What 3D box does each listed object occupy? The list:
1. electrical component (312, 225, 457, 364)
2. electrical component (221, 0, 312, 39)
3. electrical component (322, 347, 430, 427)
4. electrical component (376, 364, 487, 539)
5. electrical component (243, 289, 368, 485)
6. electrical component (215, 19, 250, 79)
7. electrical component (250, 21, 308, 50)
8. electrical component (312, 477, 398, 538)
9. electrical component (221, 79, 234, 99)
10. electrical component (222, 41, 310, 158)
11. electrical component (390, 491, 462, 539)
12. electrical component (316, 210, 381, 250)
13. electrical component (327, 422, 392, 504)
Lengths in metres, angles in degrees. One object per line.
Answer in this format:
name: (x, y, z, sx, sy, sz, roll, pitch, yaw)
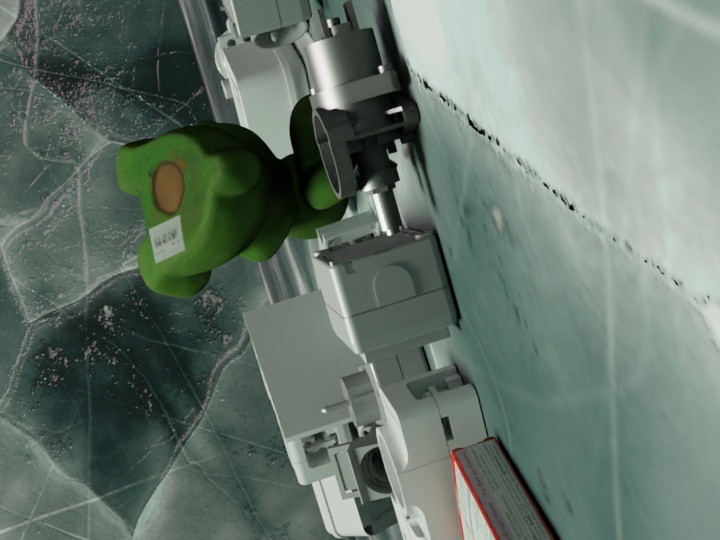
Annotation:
electrical component: (0.013, 0.013, 0.627, 0.096, 0.062, 0.061, -153, 46, -79)
electrical component: (-0.068, -0.212, 0.707, 0.061, 0.061, 0.096, -118, 13, -54)
electrical component: (0.009, 0.089, 0.766, 0.083, 0.076, 0.047, 128, 125, -81)
electrical component: (0.045, 0.111, 0.637, 0.050, 0.056, 0.089, -130, 24, -71)
electrical component: (-0.026, 0.093, 0.917, 0.186, 0.105, 0.060, -119, 14, -57)
electrical component: (-0.107, -0.203, 1.022, 0.057, 0.058, 0.078, -140, 34, -71)
electrical component: (-0.071, -0.211, 0.800, 0.043, 0.043, 0.081, 106, 146, -76)
electrical component: (-0.002, 0.176, 0.968, 0.057, 0.078, 0.113, -17, 91, 49)
electrical component: (-0.094, -0.172, 0.977, 0.043, 0.062, 0.043, 163, 90, -82)
electrical component: (-0.074, -0.137, 0.928, 0.078, 0.057, 0.113, -117, 12, -51)
electrical component: (0.056, 0.169, 0.706, 0.089, 0.050, 0.055, -145, 38, -78)
electrical component: (0.000, 0.000, 0.768, 0.081, 0.042, 0.063, 86, 161, -61)
electrical component: (0.022, 0.138, 0.799, 0.064, 0.081, 0.042, -54, -51, -76)
